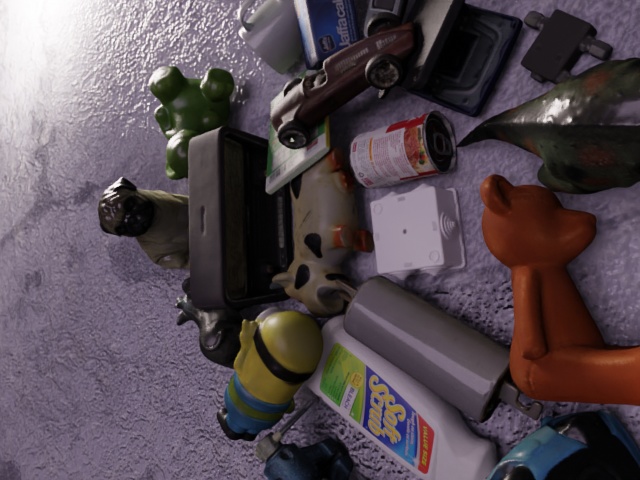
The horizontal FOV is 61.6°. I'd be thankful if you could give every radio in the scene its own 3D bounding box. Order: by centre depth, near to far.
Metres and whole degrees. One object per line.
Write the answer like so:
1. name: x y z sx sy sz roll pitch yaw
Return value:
1. radio: -0.104 -0.024 0.722 0.073 0.131 0.229 -6 83 40

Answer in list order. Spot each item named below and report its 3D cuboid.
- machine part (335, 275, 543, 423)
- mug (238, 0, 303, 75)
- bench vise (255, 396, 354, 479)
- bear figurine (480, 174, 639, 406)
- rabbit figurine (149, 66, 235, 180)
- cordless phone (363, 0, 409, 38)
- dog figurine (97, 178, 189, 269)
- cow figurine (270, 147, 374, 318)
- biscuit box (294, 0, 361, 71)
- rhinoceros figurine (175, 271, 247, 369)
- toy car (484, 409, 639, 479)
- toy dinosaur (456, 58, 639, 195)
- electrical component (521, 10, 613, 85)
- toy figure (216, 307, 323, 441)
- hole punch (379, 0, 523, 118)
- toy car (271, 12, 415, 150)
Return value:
1. machine part: 0.111 0.107 0.552 0.243 0.079 0.079 30 107 30
2. mug: -0.053 -0.296 0.718 0.107 0.109 0.081 -43 49 14
3. bench vise: -0.018 0.316 0.568 0.129 0.240 0.223 -41 78 28
4. bear figurine: 0.212 0.034 0.458 0.132 0.120 0.196 -10 76 37
5. rabbit figurine: -0.197 -0.152 0.797 0.159 0.121 0.170 110 162 -48
6. cordless phone: 0.069 -0.328 0.628 0.147 0.088 0.184 29 111 38
7. dog figurine: -0.269 -0.015 0.827 0.172 0.190 0.121 -54 56 27
8. cow figurine: -0.001 -0.002 0.663 0.127 0.085 0.195 -14 75 41
9. biscuit box: 0.000 -0.314 0.656 0.059 0.063 0.202 -158 56 -77
10. rhinoceros figurine: -0.151 0.111 0.765 0.190 0.112 0.073 48 124 55
11. toy car: 0.194 0.217 0.452 0.109 0.162 0.103 64 156 15
12. toy dinosaur: 0.248 -0.088 0.382 0.405 0.192 0.131 -4 83 40
13. electrical component: 0.227 -0.182 0.517 0.094 0.021 0.063 47 117 33
14. toy figure: -0.057 0.159 0.622 0.089 0.082 0.180 37 111 29
15. hole punch: 0.135 -0.199 0.569 0.116 0.092 0.142 -122 49 -62
16. toy car: 0.018 -0.178 0.600 0.202 0.053 0.089 -26 43 39
